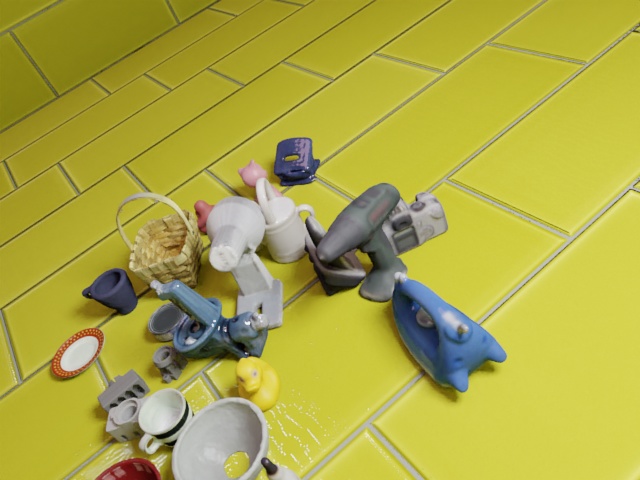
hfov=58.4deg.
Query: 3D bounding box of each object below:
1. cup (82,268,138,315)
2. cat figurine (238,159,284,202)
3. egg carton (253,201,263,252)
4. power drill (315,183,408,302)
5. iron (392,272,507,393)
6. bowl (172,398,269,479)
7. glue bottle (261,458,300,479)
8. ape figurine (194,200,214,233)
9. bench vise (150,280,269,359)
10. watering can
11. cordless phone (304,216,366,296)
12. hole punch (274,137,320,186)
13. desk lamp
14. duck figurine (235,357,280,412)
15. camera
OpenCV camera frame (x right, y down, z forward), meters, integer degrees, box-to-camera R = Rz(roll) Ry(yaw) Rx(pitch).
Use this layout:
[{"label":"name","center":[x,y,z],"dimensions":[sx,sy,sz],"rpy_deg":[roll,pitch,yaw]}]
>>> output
[{"label":"cup","center":[-0.475,0.130,1.316],"dimensions":[0.117,0.095,0.091],"rpy_deg":[-17,40,10]},{"label":"cat figurine","center":[-0.150,-0.144,1.428],"dimensions":[0.067,0.118,0.127],"rpy_deg":[-36,41,-12]},{"label":"egg carton","center":[-0.182,-0.027,1.355],"dimensions":[0.107,0.070,0.150],"rpy_deg":[-20,40,6]},{"label":"power drill","center":[0.089,0.014,1.059],"dimensions":[0.075,0.209,0.230],"rpy_deg":[10,51,35]},{"label":"iron","center":[0.179,0.122,0.947],"dimensions":[0.119,0.142,0.257],"rpy_deg":[-35,40,-11]},{"label":"bowl","center":[-0.149,0.346,0.926],"dimensions":[0.167,0.075,0.167],"rpy_deg":[-14,41,13]},{"label":"glue bottle","center":[-0.043,0.346,0.793],"dimensions":[0.037,0.173,0.077],"rpy_deg":[-37,41,-13]},{"label":"ape figurine","center":[-0.282,-0.064,1.430],"dimensions":[0.075,0.092,0.078],"rpy_deg":[23,59,42]},{"label":"bench vise","center":[-0.204,0.136,1.070],"dimensions":[0.207,0.220,0.121],"rpy_deg":[-20,40,7]},{"label":"watering can","center":[-0.102,-0.045,1.235],"dimensions":[0.173,0.194,0.100],"rpy_deg":[-29,40,-4]},{"label":"cordless phone","center":[0.010,0.004,1.129],"dimensions":[0.094,0.185,0.147],"rpy_deg":[-29,40,-4]},{"label":"hole punch","center":[-0.062,-0.201,1.465],"dimensions":[0.108,0.091,0.101],"rpy_deg":[-4,44,24]},{"label":"desk lamp","center":[-0.153,0.045,1.148],"dimensions":[0.118,0.214,0.203],"rpy_deg":[-18,40,10]},{"label":"duck figurine","center":[-0.120,0.242,1.016],"dimensions":[0.077,0.086,0.104],"rpy_deg":[-25,40,0]},{"label":"camera","center":[0.169,-0.059,1.181],"dimensions":[0.143,0.101,0.136],"rpy_deg":[-25,40,0]}]
